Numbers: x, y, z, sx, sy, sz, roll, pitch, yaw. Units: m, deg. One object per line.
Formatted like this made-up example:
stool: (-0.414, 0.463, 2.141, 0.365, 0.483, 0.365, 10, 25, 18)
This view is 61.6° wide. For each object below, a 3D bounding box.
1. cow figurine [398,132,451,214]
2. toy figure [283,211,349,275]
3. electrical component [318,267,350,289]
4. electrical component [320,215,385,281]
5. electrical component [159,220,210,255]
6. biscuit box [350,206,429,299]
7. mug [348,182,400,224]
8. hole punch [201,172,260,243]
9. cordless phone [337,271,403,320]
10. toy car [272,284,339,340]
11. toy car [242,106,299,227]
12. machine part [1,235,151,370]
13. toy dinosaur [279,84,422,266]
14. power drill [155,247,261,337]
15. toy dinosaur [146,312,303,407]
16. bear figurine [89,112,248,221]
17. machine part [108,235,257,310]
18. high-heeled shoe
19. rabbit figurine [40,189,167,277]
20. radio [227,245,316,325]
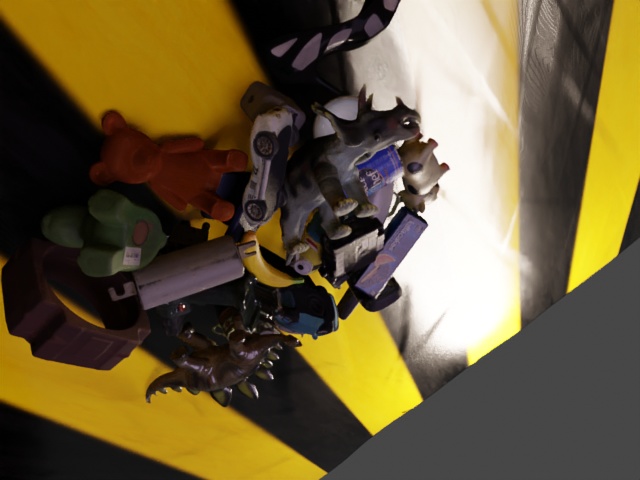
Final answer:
cow figurine: (0.210, -0.131, 1.146, 0.127, 0.086, 0.194, -44, 145, 1)
toy figure: (0.000, -0.001, 1.126, 0.089, 0.082, 0.180, 13, 119, -48)
electrical component: (0.030, 0.071, 1.229, 0.048, 0.075, 0.119, -40, 138, 6)
electrical component: (0.068, 0.009, 1.077, 0.134, 0.058, 0.114, -25, 147, -19)
electrical component: (-0.237, 0.005, 0.938, 0.078, 0.102, 0.045, 10, 126, -12)
biscuit box: (0.147, 0.025, 1.151, 0.063, 0.059, 0.202, 32, 103, -13)
mug: (0.123, -0.085, 1.130, 0.109, 0.081, 0.107, 4, 122, -24)
hole punch: (-0.133, -0.056, 0.961, 0.115, 0.092, 0.142, 2, 125, -44)
cordless phone: (0.101, 0.141, 1.297, 0.088, 0.147, 0.184, 13, 119, -36)
toy car: (-0.044, 0.154, 1.123, 0.161, 0.109, 0.103, 16, 138, -36)
toy car: (-0.081, -0.110, 0.844, 0.073, 0.056, 0.201, -41, 152, -50)
machine part: (-0.378, 0.097, 0.837, 0.087, 0.202, 0.200, -41, 143, 13)
toy dinosaur: (-0.006, -0.099, 0.915, 0.131, 0.192, 0.405, -6, 162, -37)
power drill: (-0.218, 0.116, 1.021, 0.086, 0.207, 0.231, -62, 158, -47)
toy dinosaur: (-0.231, 0.271, 1.148, 0.472, 0.105, 0.198, -17, 122, 26)
bear figurine: (-0.226, -0.110, 0.803, 0.195, 0.132, 0.120, 17, 90, -51)
machine part: (-0.215, 0.051, 0.869, 0.243, 0.079, 0.079, -20, 140, -21)
high-heeled shoe: (0.020, -0.338, 0.816, 0.145, 0.086, 0.248, 31, 92, -19)
rabbit figurine: (-0.330, -0.024, 0.813, 0.159, 0.170, 0.121, -15, 113, -69)
radio: (-0.113, 0.101, 1.151, 0.131, 0.073, 0.229, -44, 141, 9)
